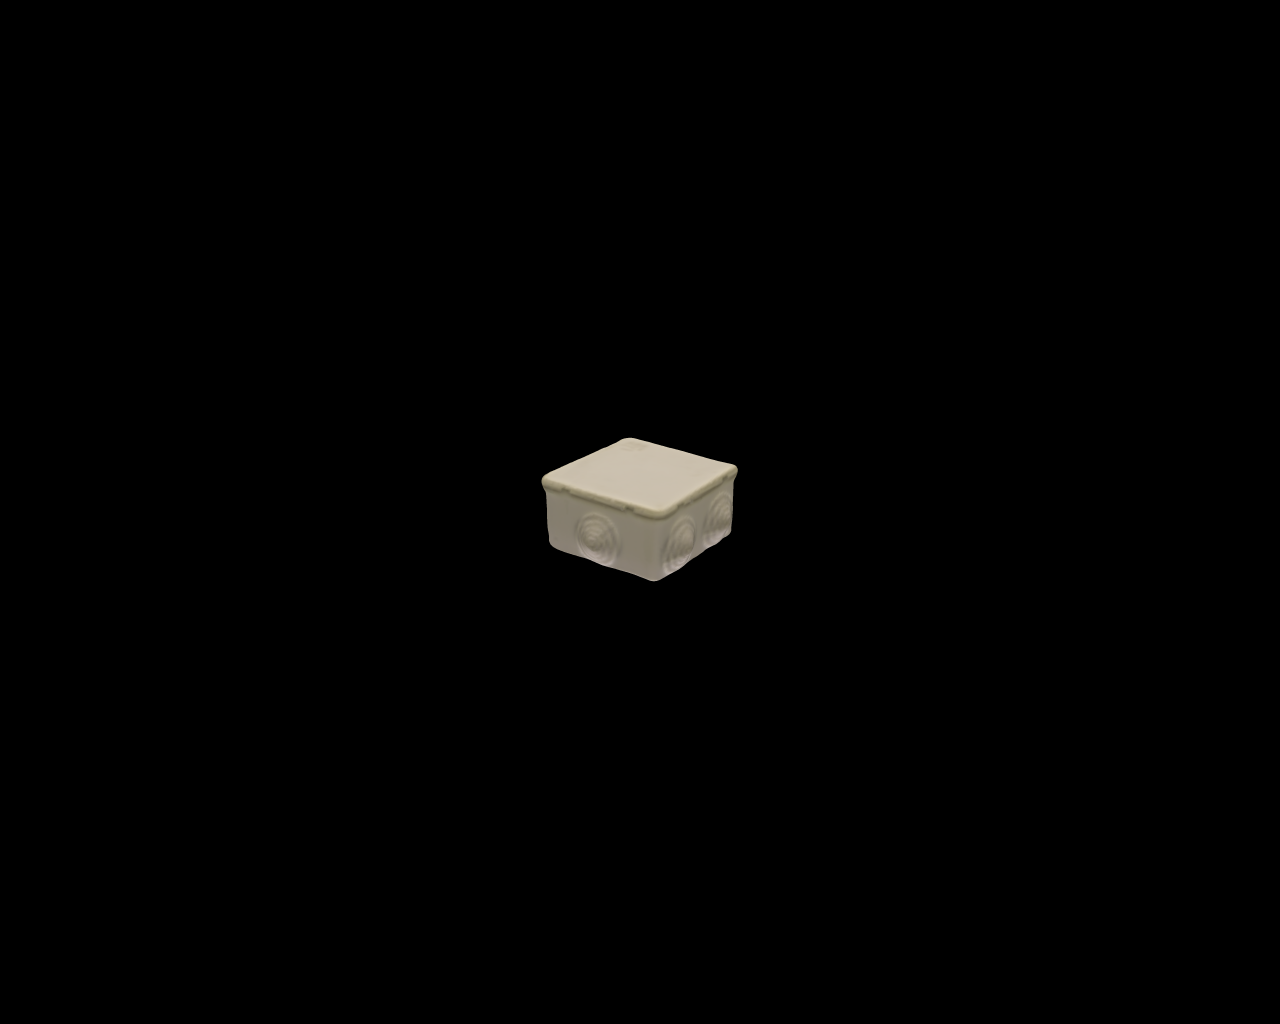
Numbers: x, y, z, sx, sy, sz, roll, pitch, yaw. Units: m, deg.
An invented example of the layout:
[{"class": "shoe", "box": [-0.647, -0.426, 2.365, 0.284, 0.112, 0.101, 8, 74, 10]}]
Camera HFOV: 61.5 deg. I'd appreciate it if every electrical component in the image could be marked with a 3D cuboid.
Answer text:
[{"class": "electrical component", "box": [0.001, -0.003, 0.650, 0.100, 0.048, 0.100, 17, 29, 32]}]
